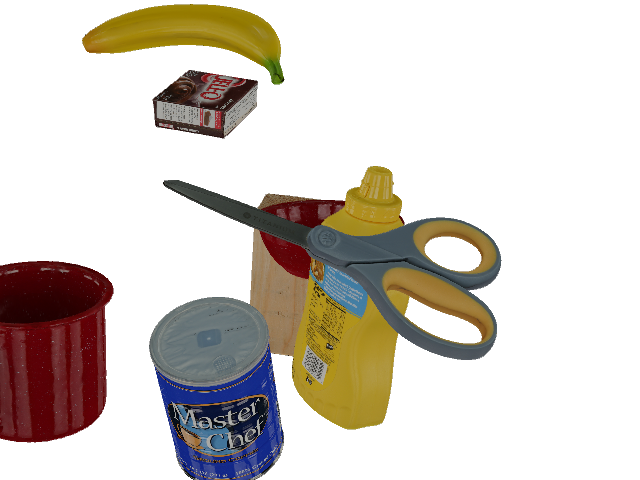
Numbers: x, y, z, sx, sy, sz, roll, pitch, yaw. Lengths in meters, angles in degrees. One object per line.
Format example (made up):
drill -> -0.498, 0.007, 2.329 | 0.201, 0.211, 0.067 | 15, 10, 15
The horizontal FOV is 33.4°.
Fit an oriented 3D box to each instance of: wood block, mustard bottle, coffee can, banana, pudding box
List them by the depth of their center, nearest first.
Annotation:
mustard bottle -> 0.027, 0.037, 0.795 | 0.058, 0.192, 0.096 | -4, 26, -29
coffee can -> -0.090, 0.135, 0.950 | 0.103, 0.140, 0.103 | -3, 39, 3
banana -> -0.116, -0.185, 0.957 | 0.198, 0.037, 0.069 | 11, 46, 17
pudding box -> -0.133, -0.161, 1.248 | 0.090, 0.039, 0.113 | 10, 31, 13
wood block -> -0.047, 0.048, 1.501 | 0.090, 0.206, 0.090 | 7, 22, 6

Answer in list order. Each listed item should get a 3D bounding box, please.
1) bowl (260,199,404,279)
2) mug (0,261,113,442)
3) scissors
bowl -> 0.008, 0.003, 1.128 | 0.162, 0.055, 0.162 | 1, 17, 0
mug -> -0.176, 0.071, 0.632 | 0.093, 0.081, 0.117 | 12, 24, 22
scissors -> 0.019, -0.006, 0.607 | 0.202, 0.096, 0.016 | 34, -36, 10
